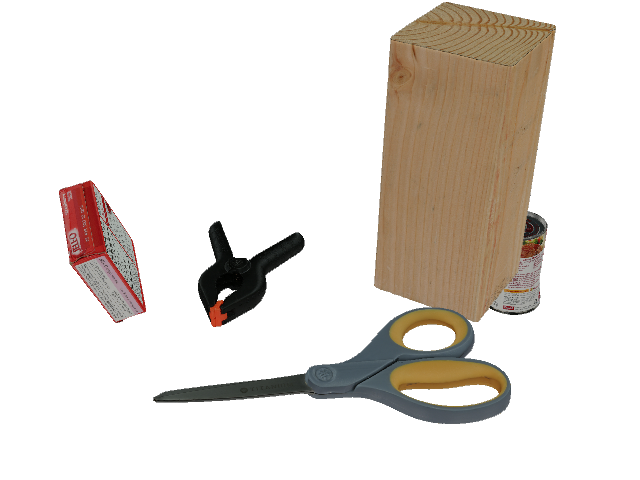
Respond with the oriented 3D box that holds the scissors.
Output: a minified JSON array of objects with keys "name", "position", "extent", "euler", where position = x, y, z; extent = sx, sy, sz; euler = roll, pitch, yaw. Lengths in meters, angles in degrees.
[{"name":"scissors","position":[0.010,0.070,0.628],"extent":[0.202,0.016,0.096],"euler":[5,38,2]}]

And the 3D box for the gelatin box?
[{"name":"gelatin box","position":[-0.166,0.009,0.814],"extent":[0.030,0.073,0.089],"euler":[-20,-37,2]}]

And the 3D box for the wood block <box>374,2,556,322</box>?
[{"name":"wood block","position":[0.103,-0.057,0.788],"extent":[0.091,0.206,0.090],"euler":[19,36,25]}]

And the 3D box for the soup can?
[{"name":"soup can","position":[0.221,0.025,1.217],"extent":[0.068,0.102,0.068],"euler":[-2,29,1]}]

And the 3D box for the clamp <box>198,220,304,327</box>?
[{"name":"clamp","position":[-0.086,0.036,1.258],"extent":[0.120,0.039,0.171],"euler":[-2,40,10]}]
